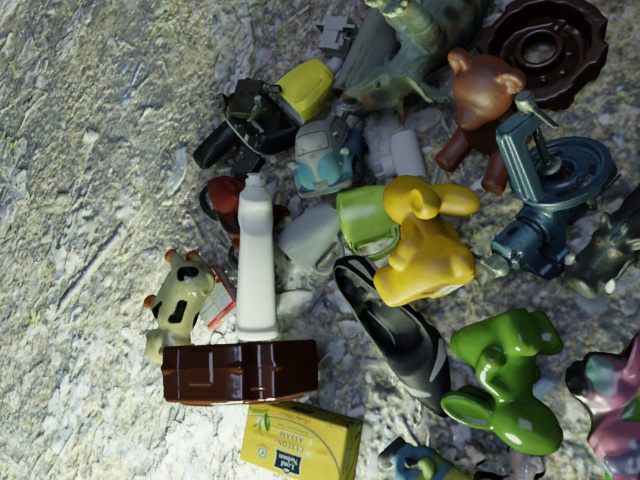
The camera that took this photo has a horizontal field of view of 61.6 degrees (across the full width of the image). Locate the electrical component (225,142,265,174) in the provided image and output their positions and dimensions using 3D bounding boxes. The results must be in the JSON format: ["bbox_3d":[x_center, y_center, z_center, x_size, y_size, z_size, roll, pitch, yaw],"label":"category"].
[{"bbox_3d":[-0.131,-0.136,0.984,0.094,0.021,0.063,41,97,28],"label":"electrical component"}]

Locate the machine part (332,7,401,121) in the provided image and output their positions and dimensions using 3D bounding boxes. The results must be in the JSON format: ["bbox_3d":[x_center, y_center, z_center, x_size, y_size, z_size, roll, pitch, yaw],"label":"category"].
[{"bbox_3d":[0.087,-0.305,0.882,0.079,0.079,0.243,25,91,28],"label":"machine part"}]

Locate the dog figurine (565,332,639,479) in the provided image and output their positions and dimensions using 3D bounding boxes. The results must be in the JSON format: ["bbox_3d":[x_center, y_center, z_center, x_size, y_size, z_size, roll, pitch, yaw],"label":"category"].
[{"bbox_3d":[0.380,0.219,0.609,0.192,0.108,0.219,3,78,28],"label":"dog figurine"}]

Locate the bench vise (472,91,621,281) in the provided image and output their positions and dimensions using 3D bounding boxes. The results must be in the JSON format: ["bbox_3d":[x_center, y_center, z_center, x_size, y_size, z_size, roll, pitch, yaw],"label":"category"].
[{"bbox_3d":[0.266,-0.068,0.666,0.224,0.240,0.129,-35,37,2],"label":"bench vise"}]

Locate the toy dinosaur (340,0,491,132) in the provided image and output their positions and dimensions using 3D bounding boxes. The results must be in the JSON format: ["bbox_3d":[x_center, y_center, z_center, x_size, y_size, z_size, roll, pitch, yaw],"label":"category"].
[{"bbox_3d":[0.187,-0.346,0.812,0.405,0.192,0.131,-52,36,-9],"label":"toy dinosaur"}]

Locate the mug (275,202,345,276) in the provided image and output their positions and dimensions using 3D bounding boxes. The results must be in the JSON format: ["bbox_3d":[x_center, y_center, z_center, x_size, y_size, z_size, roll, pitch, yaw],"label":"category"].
[{"bbox_3d":[-0.002,-0.003,0.859,0.107,0.080,0.110,-47,55,1],"label":"mug"}]

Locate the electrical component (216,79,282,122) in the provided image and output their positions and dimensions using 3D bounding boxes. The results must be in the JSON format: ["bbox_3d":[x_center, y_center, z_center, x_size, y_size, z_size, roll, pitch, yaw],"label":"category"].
[{"bbox_3d":[-0.120,-0.228,0.883,0.102,0.045,0.078,18,90,28],"label":"electrical component"}]

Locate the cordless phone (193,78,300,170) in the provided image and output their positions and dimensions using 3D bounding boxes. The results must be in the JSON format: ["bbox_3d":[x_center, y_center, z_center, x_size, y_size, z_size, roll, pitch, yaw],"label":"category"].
[{"bbox_3d":[-0.141,-0.177,0.953,0.184,0.088,0.147,-43,64,8],"label":"cordless phone"}]

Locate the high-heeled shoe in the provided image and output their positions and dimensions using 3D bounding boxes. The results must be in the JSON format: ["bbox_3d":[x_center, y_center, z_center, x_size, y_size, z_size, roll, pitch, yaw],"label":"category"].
[{"bbox_3d":[0.101,0.129,0.742,0.086,0.145,0.249,-37,64,16],"label":"high-heeled shoe"}]

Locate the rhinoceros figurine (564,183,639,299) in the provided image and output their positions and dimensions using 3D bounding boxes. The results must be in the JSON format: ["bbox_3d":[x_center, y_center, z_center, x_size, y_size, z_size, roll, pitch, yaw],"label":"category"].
[{"bbox_3d":[0.378,-0.007,0.655,0.190,0.112,0.073,-48,65,1],"label":"rhinoceros figurine"}]

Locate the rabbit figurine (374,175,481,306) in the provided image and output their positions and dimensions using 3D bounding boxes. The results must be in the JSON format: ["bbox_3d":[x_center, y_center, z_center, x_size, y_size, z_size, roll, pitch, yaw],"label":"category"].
[{"bbox_3d":[0.131,-0.015,0.712,0.122,0.162,0.173,-7,65,-18],"label":"rabbit figurine"}]

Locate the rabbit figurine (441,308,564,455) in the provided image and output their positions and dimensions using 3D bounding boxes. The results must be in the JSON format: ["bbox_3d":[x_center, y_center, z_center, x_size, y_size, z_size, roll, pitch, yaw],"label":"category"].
[{"bbox_3d":[0.233,0.186,0.678,0.159,0.121,0.170,-24,67,27],"label":"rabbit figurine"}]

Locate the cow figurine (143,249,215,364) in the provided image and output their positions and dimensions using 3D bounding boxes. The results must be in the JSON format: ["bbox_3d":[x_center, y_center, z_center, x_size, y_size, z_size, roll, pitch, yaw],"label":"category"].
[{"bbox_3d":[-0.240,0.126,0.918,0.127,0.085,0.194,35,102,35],"label":"cow figurine"}]

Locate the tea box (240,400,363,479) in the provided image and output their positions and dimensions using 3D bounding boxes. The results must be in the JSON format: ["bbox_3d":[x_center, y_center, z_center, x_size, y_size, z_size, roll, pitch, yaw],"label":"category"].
[{"bbox_3d":[-0.029,0.302,0.812,0.170,0.068,0.098,5,84,26],"label":"tea box"}]

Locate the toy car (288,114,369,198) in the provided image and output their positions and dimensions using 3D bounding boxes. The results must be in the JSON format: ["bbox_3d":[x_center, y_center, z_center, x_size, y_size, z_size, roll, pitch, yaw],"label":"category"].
[{"bbox_3d":[0.013,-0.144,0.841,0.109,0.102,0.162,-9,36,27],"label":"toy car"}]

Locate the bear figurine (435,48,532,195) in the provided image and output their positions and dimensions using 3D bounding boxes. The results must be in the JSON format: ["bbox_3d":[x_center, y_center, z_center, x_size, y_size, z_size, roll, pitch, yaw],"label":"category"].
[{"bbox_3d":[0.215,-0.157,0.719,0.120,0.195,0.132,32,95,25],"label":"bear figurine"}]

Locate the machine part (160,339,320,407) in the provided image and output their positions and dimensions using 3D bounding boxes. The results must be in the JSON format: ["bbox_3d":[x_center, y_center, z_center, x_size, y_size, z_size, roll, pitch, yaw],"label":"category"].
[{"bbox_3d":[-0.117,0.195,0.804,0.201,0.201,0.087,-8,80,24],"label":"machine part"}]

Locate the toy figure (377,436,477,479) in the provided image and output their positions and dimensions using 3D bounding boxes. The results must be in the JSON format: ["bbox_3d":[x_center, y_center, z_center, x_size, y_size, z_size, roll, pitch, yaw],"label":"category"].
[{"bbox_3d":[0.163,0.330,0.706,0.180,0.082,0.089,37,99,30],"label":"toy figure"}]

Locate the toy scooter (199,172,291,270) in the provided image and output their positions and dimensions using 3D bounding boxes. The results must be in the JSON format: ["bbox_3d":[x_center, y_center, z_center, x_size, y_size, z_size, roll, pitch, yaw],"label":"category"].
[{"bbox_3d":[-0.125,-0.049,0.931,0.135,0.075,0.184,-34,73,19],"label":"toy scooter"}]

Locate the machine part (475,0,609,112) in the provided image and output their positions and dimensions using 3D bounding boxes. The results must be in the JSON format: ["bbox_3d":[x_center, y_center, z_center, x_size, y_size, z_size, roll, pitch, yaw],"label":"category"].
[{"bbox_3d":[0.316,-0.268,0.772,0.180,0.056,0.179,-6,75,25],"label":"machine part"}]
